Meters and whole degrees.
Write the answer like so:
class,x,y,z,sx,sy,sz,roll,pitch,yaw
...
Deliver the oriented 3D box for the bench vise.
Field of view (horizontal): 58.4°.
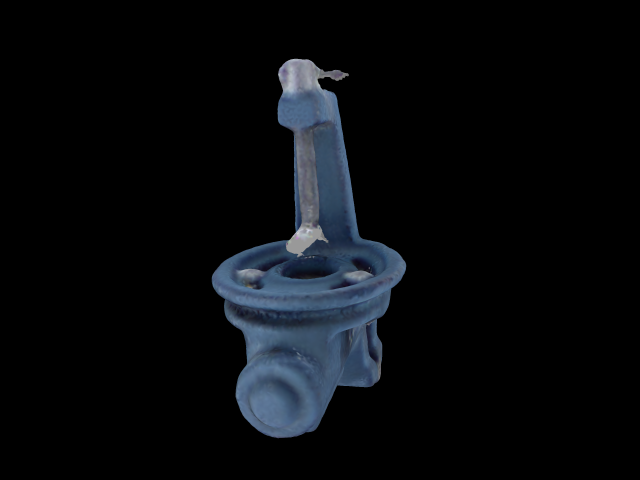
class,x,y,z,sx,sy,sz,roll,pitch,yaw
bench vise,-0.008,0.001,0.400,0.121,0.220,0.207,0,0,-2
